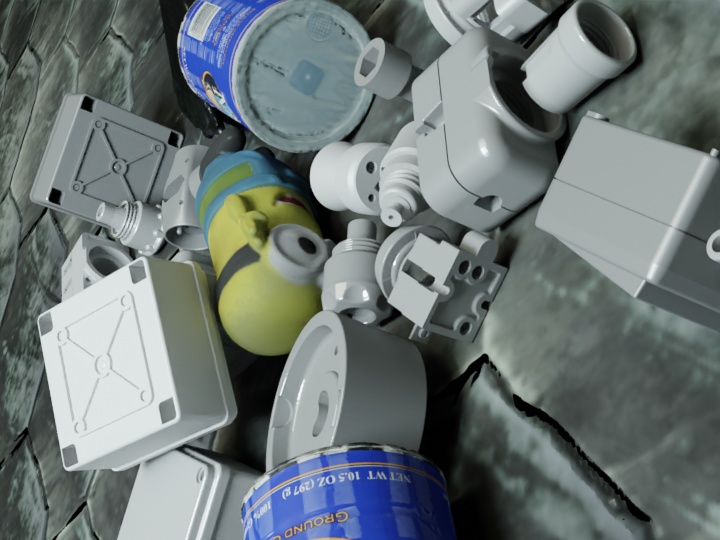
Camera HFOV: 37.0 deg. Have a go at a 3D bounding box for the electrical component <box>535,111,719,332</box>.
[{"bbox_3d":[0.120,-0.021,0.442,0.096,0.062,0.061,36,104,59],"label":"electrical component"}]

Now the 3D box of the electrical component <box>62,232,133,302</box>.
[{"bbox_3d":[-0.247,0.012,1.016,0.055,0.050,0.089,-51,35,29],"label":"electrical component"}]

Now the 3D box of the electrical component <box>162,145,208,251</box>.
[{"bbox_3d":[-0.125,-0.066,0.876,0.079,0.043,0.077,-30,48,46],"label":"electrical component"}]

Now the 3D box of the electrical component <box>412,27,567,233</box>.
[{"bbox_3d":[0.068,-0.076,0.565,0.059,0.054,0.095,-38,43,41],"label":"electrical component"}]

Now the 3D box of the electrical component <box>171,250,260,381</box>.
[{"bbox_3d":[-0.121,0.044,0.771,0.113,0.078,0.057,-41,44,39],"label":"electrical component"}]

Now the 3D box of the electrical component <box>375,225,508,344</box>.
[{"bbox_3d":[0.040,0.004,0.572,0.055,0.048,0.066,35,103,51],"label":"electrical component"}]

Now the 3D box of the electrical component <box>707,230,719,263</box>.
[{"bbox_3d":[0.148,0.000,0.384,0.035,0.061,0.035,-35,45,44],"label":"electrical component"}]

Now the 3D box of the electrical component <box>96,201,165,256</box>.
[{"bbox_3d":[-0.207,-0.043,0.973,0.048,0.062,0.048,-35,44,44],"label":"electrical component"}]

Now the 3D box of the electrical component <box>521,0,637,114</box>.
[{"bbox_3d":[0.107,-0.105,0.535,0.046,0.040,0.040,-43,39,47],"label":"electrical component"}]

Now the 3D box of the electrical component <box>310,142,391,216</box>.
[{"bbox_3d":[0.001,-0.057,0.669,0.055,0.045,0.045,13,83,59],"label":"electrical component"}]

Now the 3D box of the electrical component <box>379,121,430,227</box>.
[{"bbox_3d":[0.030,-0.051,0.601,0.040,0.040,0.078,-38,16,42],"label":"electrical component"}]

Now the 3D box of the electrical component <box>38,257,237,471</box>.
[{"bbox_3d":[-0.143,0.061,0.682,0.109,0.056,0.108,-26,70,30],"label":"electrical component"}]

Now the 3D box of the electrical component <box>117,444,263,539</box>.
[{"bbox_3d":[-0.109,0.173,0.696,0.109,0.056,0.108,5,76,59],"label":"electrical component"}]

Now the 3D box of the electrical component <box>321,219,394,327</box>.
[{"bbox_3d":[0.000,0.000,0.639,0.043,0.043,0.062,-32,45,46],"label":"electrical component"}]

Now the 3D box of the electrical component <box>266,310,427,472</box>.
[{"bbox_3d":[-0.003,0.080,0.571,0.108,0.060,0.108,-164,90,-70],"label":"electrical component"}]

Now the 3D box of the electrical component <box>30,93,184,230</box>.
[{"bbox_3d":[-0.237,-0.097,1.009,0.056,0.109,0.108,13,83,57],"label":"electrical component"}]

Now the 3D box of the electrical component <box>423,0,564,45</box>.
[{"bbox_3d":[0.073,-0.157,0.602,0.057,0.058,0.078,-36,44,39],"label":"electrical component"}]
